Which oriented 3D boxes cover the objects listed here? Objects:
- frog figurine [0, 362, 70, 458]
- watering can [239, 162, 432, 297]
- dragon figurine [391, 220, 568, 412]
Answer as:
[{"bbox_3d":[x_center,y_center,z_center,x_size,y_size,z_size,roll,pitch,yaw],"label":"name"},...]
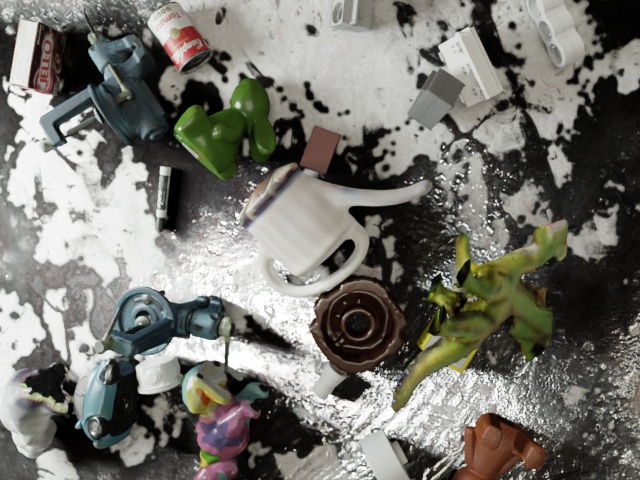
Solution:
[{"bbox_3d":[-0.532,0.318,0.936,0.139,0.122,0.158,44,106,28],"label":"frog figurine"},{"bbox_3d":[0.003,-0.045,0.887,0.224,0.106,0.343,44,113,-6],"label":"watering can"},{"bbox_3d":[0.300,0.139,0.882,0.242,0.123,0.409,24,94,-11],"label":"dragon figurine"}]
